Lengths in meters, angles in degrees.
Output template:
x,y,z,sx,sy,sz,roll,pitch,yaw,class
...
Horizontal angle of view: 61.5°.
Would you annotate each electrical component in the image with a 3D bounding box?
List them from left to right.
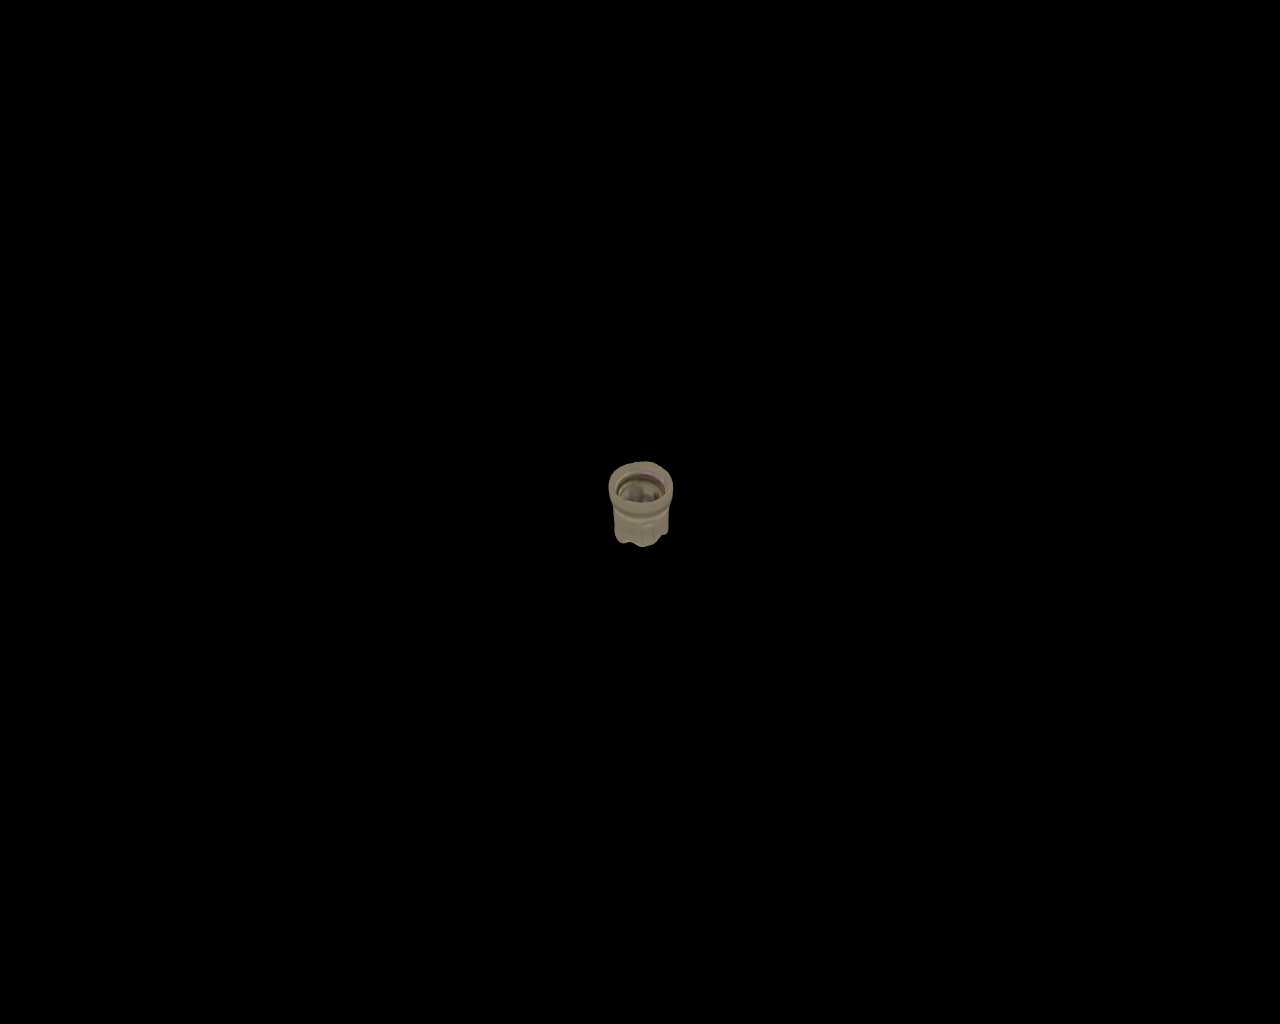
x,y,z,sx,sy,sz,roll,pitch,yaw,class
0.001,-0.003,0.650,0.040,0.040,0.046,0,-44,0,electrical component
